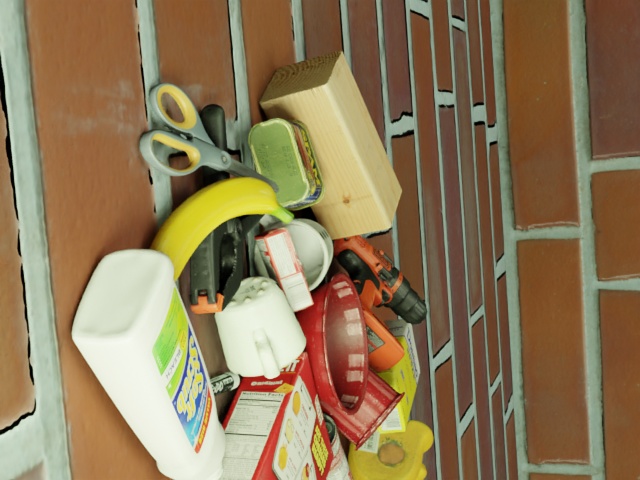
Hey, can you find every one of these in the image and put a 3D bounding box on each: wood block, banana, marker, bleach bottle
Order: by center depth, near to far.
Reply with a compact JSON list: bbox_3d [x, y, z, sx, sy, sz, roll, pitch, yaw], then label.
[{"bbox_3d":[-0.130,0.126,0.918,0.251,0.068,0.102,72,26,-45],"label":"bleach bottle"},{"bbox_3d":[-0.101,-0.013,0.988,0.197,0.037,0.069,-32,87,-41],"label":"banana"},{"bbox_3d":[-0.110,0.146,1.043,0.121,0.020,0.020,-5,92,-72],"label":"marker"},{"bbox_3d":[0.017,-0.112,1.298,0.206,0.091,0.090,64,28,-30],"label":"wood block"}]

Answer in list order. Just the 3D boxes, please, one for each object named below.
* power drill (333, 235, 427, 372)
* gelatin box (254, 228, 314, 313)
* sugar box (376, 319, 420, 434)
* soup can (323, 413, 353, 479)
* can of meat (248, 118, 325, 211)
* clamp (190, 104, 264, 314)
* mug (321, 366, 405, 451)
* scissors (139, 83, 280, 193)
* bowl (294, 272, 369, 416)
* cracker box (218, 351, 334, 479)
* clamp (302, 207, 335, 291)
[{"bbox_3d":[0.078,0.090,1.436,0.184,0.057,0.187,42,26,-19],"label":"power drill"},{"bbox_3d":[-0.039,0.031,1.151,0.073,0.030,0.089,178,-107,-79],"label":"gelatin box"},{"bbox_3d":[0.104,0.186,1.484,0.176,0.048,0.093,-56,137,-65],"label":"sugar box"},{"bbox_3d":[-0.002,0.264,1.280,0.068,0.069,0.102,-73,155,-45],"label":"soup can"},{"bbox_3d":[-0.038,-0.085,1.193,0.084,0.057,0.102,-11,83,-79],"label":"can of meat"},{"bbox_3d":[-0.095,-0.010,1.082,0.164,0.036,0.210,61,28,-53],"label":"clamp"},{"bbox_3d":[0.046,0.195,1.307,0.093,0.081,0.117,-51,168,7],"label":"mug"},{"bbox_3d":[-0.103,-0.096,1.027,0.201,0.016,0.096,0,79,-58],"label":"scissors"},{"bbox_3d":[0.007,0.119,1.212,0.162,0.055,0.162,-7,90,-71],"label":"bowl"},{"bbox_3d":[-0.056,0.245,1.099,0.213,0.072,0.164,-68,152,-50],"label":"cracker box"},{"bbox_3d":[-0.009,0.002,1.348,0.120,0.039,0.171,66,24,-59],"label":"clamp"}]
